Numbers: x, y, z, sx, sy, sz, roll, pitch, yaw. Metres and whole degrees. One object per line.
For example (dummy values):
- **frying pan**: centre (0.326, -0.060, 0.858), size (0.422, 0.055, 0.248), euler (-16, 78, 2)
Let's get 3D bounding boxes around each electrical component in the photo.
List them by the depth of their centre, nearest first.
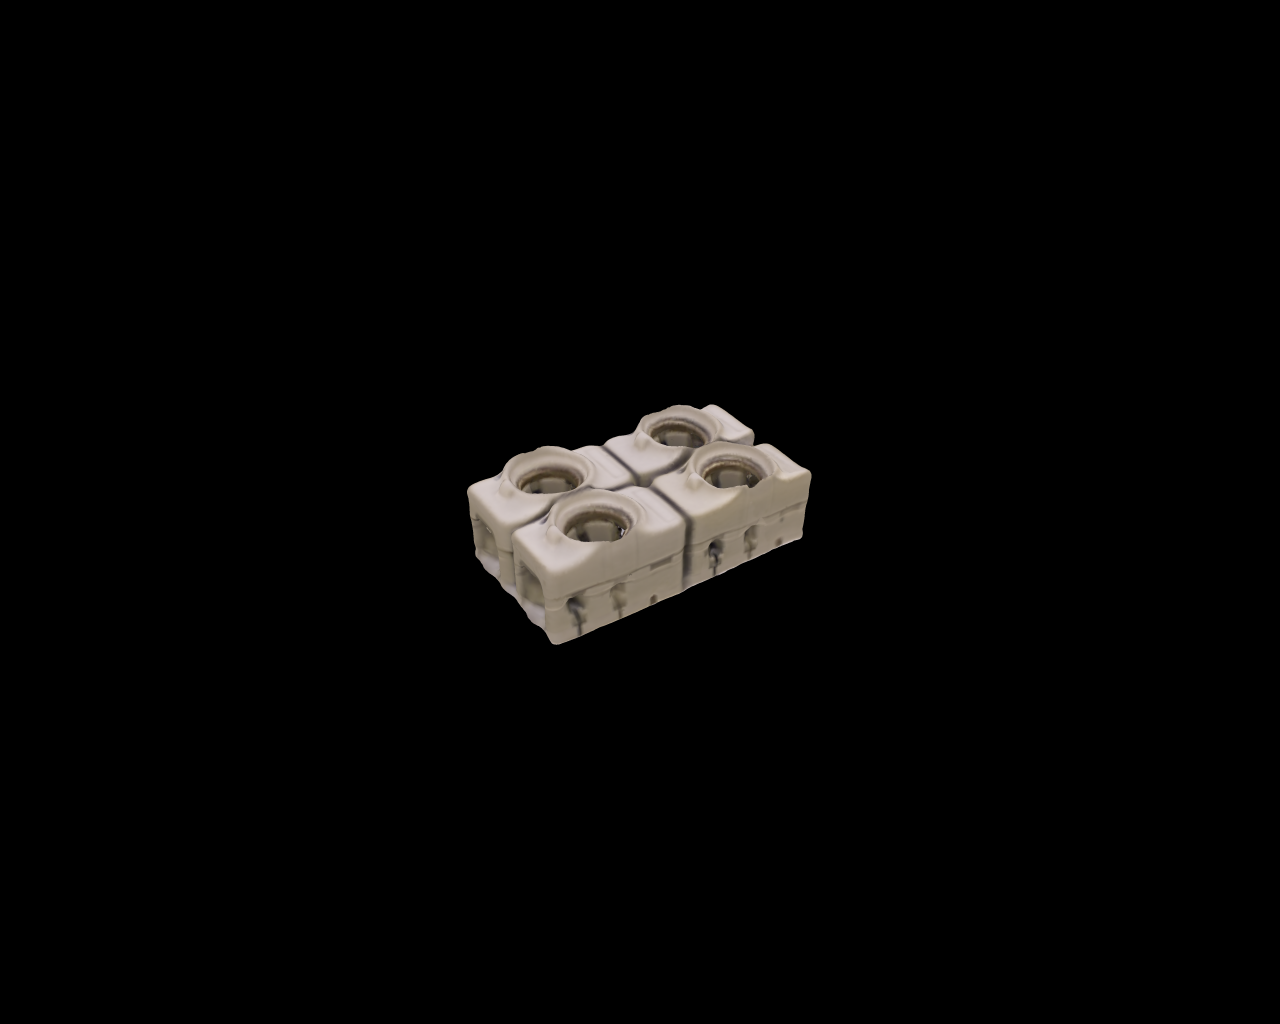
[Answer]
- **electrical component**: centre (0.001, -0.003, 0.650), size (0.186, 0.060, 0.105), euler (-21, 41, -26)
